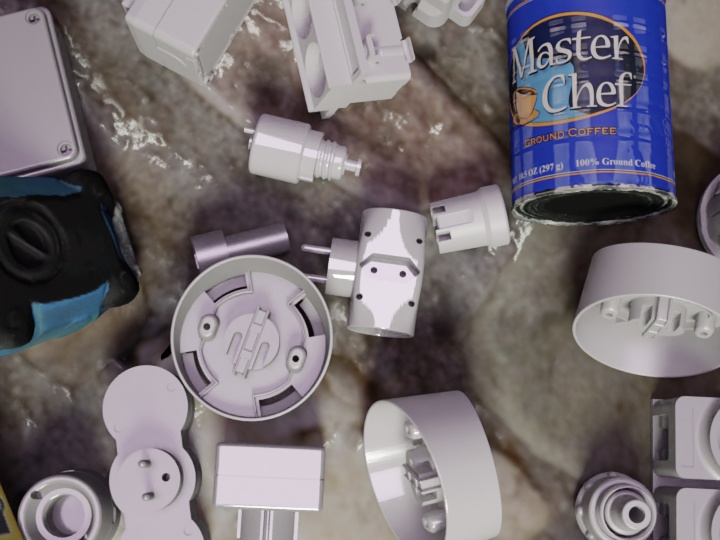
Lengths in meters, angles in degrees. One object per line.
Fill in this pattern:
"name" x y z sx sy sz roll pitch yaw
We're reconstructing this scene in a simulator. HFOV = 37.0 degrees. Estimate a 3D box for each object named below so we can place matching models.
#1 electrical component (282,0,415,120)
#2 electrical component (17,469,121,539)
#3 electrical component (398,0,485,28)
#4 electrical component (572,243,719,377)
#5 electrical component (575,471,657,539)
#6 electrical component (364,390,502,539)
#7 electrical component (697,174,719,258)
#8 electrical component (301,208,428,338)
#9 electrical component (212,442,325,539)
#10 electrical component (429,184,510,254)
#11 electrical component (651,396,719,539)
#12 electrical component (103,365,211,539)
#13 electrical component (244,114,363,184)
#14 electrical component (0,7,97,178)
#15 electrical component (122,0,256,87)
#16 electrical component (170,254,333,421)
"electrical component" -0.012 -0.171 0.706 0.063 0.079 0.121 -10 80 -22
"electrical component" -0.178 0.150 0.657 0.055 0.047 0.055 0 80 -2
"electrical component" 0.050 -0.204 0.720 0.078 0.057 0.058 36 81 4
"electrical component" 0.185 0.024 0.667 0.099 0.099 0.064 13 74 1
"electrical component" 0.161 0.148 0.660 0.048 0.062 0.048 0 80 -2
"electrical component" 0.044 0.121 0.646 0.064 0.099 0.099 -12 81 -10
"electrical component" 0.266 -0.035 0.700 0.080 0.051 0.080 0 80 -2
"electrical component" 0.000 0.000 0.690 0.079 0.043 0.077 8 80 -1
"electrical component" -0.056 0.146 0.661 0.066 0.047 0.076 3 80 -1
"electrical component" 0.071 -0.032 0.701 0.046 0.040 0.040 -12 81 2
"electrical component" 0.282 0.136 0.667 0.186 0.060 0.105 3 80 -1
"electrical component" -0.125 0.126 0.649 0.052 0.073 0.138 -8 80 -3
"electrical component" -0.038 -0.076 0.704 0.078 0.040 0.040 13 80 1
"electrical component" -0.237 -0.100 0.694 0.109 0.056 0.108 -15 81 -4
"electrical component" -0.108 -0.182 0.709 0.061 0.061 0.096 28 81 3
"electrical component" -0.066 0.044 0.670 0.099 0.064 0.099 0 80 -2
